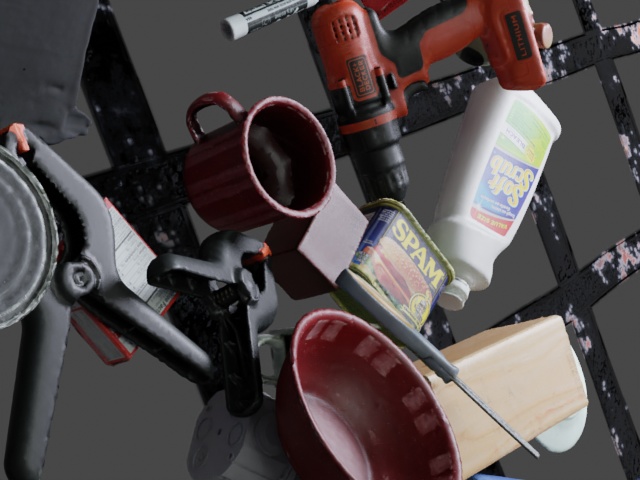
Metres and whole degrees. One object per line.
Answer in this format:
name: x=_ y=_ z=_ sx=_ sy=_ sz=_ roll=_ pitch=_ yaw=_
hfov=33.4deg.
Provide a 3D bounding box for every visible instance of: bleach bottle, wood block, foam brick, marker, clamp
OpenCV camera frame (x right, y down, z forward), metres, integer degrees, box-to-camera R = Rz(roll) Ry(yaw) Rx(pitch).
bleach bottle: x=0.161 y=-0.038 z=1.030 sx=0.102 sy=0.068 sz=0.250 roll=42 pitch=53 yaw=-29
wood block: x=0.133 y=0.137 z=0.921 sx=0.205 sy=0.091 sz=0.090 roll=-15 pitch=87 yaw=-46
foam brick: x=-0.006 y=0.001 z=0.853 sx=0.053 sy=0.051 sz=0.078 roll=47 pitch=49 yaw=-25
marker: x=-0.030 y=-0.195 z=0.891 sx=0.120 sy=0.020 sz=0.020 roll=-30 pitch=99 yaw=-29
clamp: x=-0.068 y=0.032 z=0.740 sx=0.171 sy=0.039 sz=0.120 roll=-85 pitch=151 yaw=-64
clamp: x=-0.160 y=0.035 z=0.648 sx=0.164 sy=0.036 sz=0.210 roll=-37 pitch=107 yaw=-47

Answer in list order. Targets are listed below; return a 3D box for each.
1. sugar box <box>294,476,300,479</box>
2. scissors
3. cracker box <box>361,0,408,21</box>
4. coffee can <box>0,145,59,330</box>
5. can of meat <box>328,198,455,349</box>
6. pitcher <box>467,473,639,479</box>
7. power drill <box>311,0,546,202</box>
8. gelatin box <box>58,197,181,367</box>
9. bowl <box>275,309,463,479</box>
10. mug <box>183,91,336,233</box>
sugar box: x=0.032 y=0.213 z=0.791 sx=0.176 sy=0.094 sz=0.048 roll=30 pitch=57 yaw=-37
scissors: x=0.085 y=0.088 z=0.817 sx=0.201 sy=0.096 sz=0.016 roll=42 pitch=93 yaw=-14
cracker box: x=0.056 y=-0.327 z=0.938 sx=0.213 sy=0.164 sz=0.072 roll=53 pitch=11 yaw=-20
coffee can: x=-0.220 y=0.011 z=0.565 sx=0.102 sy=0.141 sz=0.103 roll=17 pitch=66 yaw=-41
can of meat: x=0.056 y=0.031 z=0.904 sx=0.102 sy=0.058 sz=0.083 roll=51 pitch=50 yaw=-20
pitcher: x=0.191 y=0.281 z=0.917 sx=0.242 sy=0.145 sz=0.149 roll=20 pitch=48 yaw=-36
power drill: x=0.100 y=-0.140 z=0.939 sx=0.187 sy=0.057 sz=0.184 roll=-20 pitch=103 yaw=-10
gelatin box: x=-0.144 y=0.028 z=0.719 sx=0.089 sy=0.030 sz=0.073 roll=52 pitch=45 yaw=-21
bowl: x=0.022 y=0.127 z=0.715 sx=0.162 sy=0.055 sz=0.162 roll=37 pitch=29 yaw=-25
mug: x=-0.056 y=-0.060 z=0.799 sx=0.117 sy=0.082 sz=0.093 roll=49 pitch=48 yaw=-23
